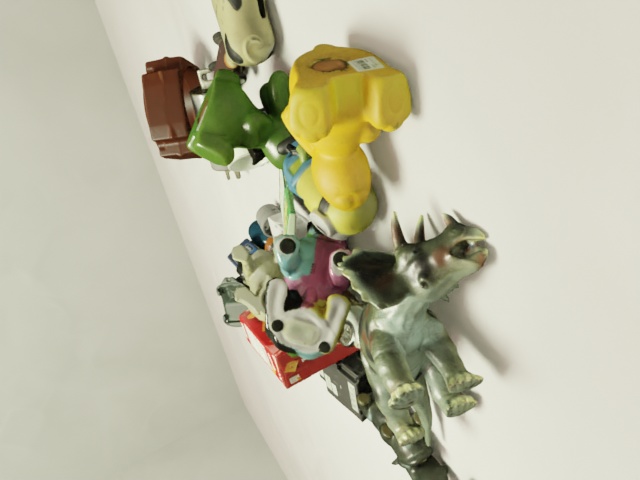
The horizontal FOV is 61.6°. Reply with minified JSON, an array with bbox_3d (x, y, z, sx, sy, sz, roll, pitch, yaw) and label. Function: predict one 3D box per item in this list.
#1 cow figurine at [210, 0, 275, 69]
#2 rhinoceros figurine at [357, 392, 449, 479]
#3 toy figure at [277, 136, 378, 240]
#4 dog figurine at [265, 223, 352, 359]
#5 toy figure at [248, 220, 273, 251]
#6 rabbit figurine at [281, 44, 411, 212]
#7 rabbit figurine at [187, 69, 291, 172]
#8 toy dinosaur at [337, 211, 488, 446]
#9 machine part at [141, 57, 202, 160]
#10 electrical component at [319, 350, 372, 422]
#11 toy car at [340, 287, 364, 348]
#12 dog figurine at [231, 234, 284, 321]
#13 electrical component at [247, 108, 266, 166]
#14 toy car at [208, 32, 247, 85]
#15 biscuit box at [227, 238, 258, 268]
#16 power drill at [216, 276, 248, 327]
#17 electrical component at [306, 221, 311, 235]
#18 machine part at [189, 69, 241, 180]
[{"bbox_3d":[-0.112,-0.335,0.729,0.127,0.085,0.194,-139,33,-63],"label":"cow figurine"},{"bbox_3d":[0.128,0.313,0.852,0.191,0.073,0.111,48,152,43],"label":"rhinoceros figurine"},{"bbox_3d":[0.006,-0.078,0.713,0.089,0.082,0.180,-59,45,35],"label":"toy figure"},{"bbox_3d":[-0.005,0.060,0.766,0.219,0.109,0.191,11,-92,-85],"label":"dog figurine"},{"bbox_3d":[-0.098,0.003,1.123,0.155,0.058,0.064,35,150,48],"label":"toy figure"},{"bbox_3d":[0.012,-0.116,0.594,0.163,0.122,0.173,-130,24,-51],"label":"rabbit figurine"},{"bbox_3d":[-0.093,-0.168,0.802,0.121,0.170,0.159,6,77,67],"label":"rabbit figurine"},{"bbox_3d":[0.101,0.129,0.664,0.404,0.131,0.192,88,165,-56],"label":"toy dinosaur"},{"bbox_3d":[-0.298,-0.273,1.142,0.201,0.087,0.201,-55,-44,-82],"label":"machine part"},{"bbox_3d":[0.049,0.245,0.983,0.134,0.058,0.114,32,140,45],"label":"electrical component"},{"bbox_3d":[0.040,0.108,0.843,0.202,0.073,0.056,43,114,48],"label":"toy car"},{"bbox_3d":[-0.094,0.089,0.989,0.190,0.121,0.172,110,155,-72],"label":"dog figurine"},{"bbox_3d":[-0.101,-0.189,0.885,0.119,0.075,0.047,65,162,13],"label":"electrical component"},{"bbox_3d":[-0.160,-0.295,0.947,0.202,0.053,0.089,166,92,-74],"label":"toy car"},{"bbox_3d":[-0.105,0.088,1.124,0.202,0.063,0.059,46,171,1],"label":"biscuit box"},{"bbox_3d":[-0.147,0.125,1.242,0.086,0.207,0.231,-5,104,26],"label":"power drill"},{"bbox_3d":[-0.002,-0.003,0.910,0.063,0.021,0.094,58,160,24],"label":"electrical component"},{"bbox_3d":[-0.212,-0.233,1.117,0.079,0.079,0.242,41,150,51],"label":"machine part"}]
